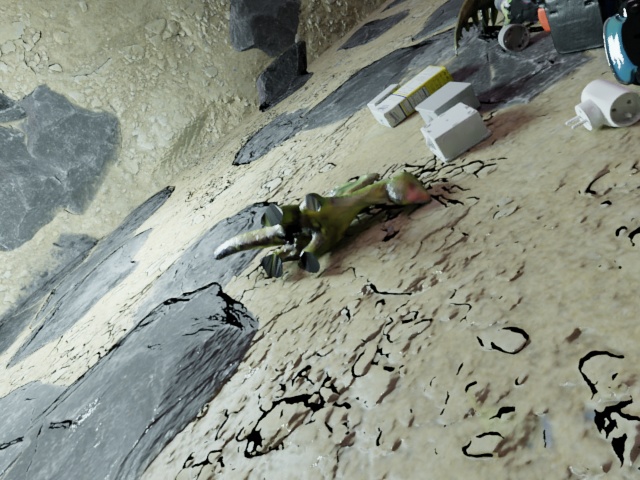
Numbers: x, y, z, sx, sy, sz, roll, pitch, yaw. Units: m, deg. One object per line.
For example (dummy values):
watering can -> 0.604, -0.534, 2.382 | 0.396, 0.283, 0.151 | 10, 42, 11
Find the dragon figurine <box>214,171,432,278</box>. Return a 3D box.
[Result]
dragon figurine -> 0.003, -0.045, 0.893 | 0.408, 0.121, 0.246 | -8, 19, 46

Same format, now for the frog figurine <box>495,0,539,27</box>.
frog figurine -> 0.473, -0.562, 1.169 | 0.162, 0.122, 0.135 | -62, 12, -27
